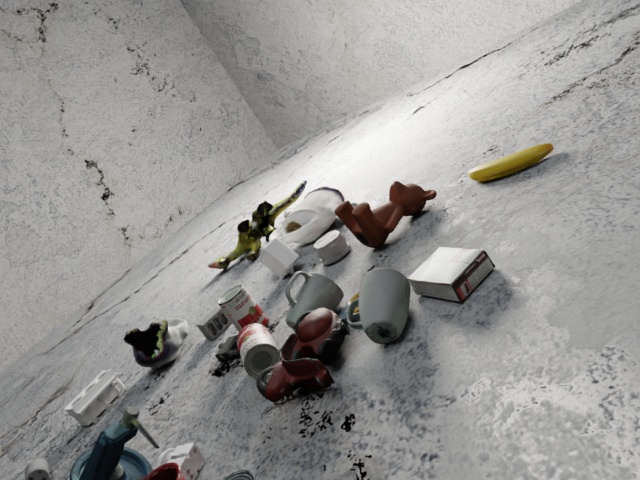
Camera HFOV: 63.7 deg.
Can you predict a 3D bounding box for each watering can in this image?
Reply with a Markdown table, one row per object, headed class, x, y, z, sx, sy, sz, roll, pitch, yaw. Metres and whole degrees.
| class | x | y | z | sx | sy | sz | roll | pitch | yaw |
| --- | --- | --- | --- | --- | --- | --- | --- | --- | --- |
| watering can | 0.004 | -0.072 | 1.421 | 0.344 | 0.103 | 0.229 | -21 | 20 | 37 |

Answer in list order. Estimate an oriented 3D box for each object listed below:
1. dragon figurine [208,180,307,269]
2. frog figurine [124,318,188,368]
| class | x | y | z | sx | sy | sz | roll | pitch | yaw |
| --- | --- | --- | --- | --- | --- | --- | --- | --- | --- |
| dragon figurine | -0.206 | -0.042 | 1.721 | 0.415 | 0.121 | 0.241 | -44 | 10 | -18 |
| frog figurine | -0.387 | 0.256 | 1.290 | 0.137 | 0.124 | 0.158 | -41 | -20 | 3 |
